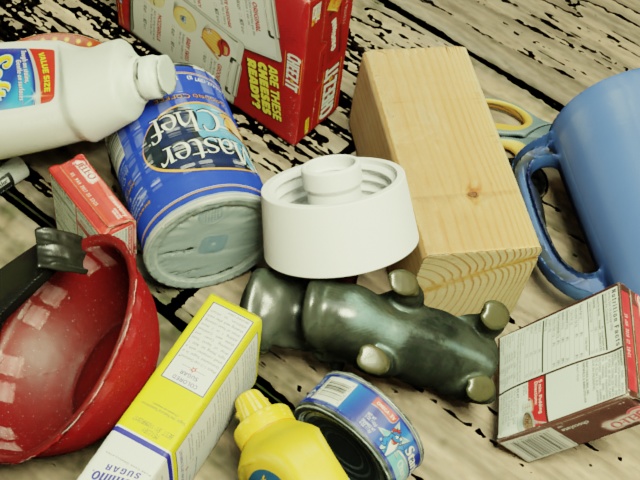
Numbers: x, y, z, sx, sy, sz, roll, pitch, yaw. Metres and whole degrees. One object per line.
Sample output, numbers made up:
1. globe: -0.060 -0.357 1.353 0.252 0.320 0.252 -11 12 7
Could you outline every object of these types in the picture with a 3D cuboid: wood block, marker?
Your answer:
1. wood block: 0.091 -0.048 0.837 0.090 0.090 0.206 -4 54 -11
2. marker: -0.276 -0.025 0.817 0.020 0.020 0.121 37 58 19

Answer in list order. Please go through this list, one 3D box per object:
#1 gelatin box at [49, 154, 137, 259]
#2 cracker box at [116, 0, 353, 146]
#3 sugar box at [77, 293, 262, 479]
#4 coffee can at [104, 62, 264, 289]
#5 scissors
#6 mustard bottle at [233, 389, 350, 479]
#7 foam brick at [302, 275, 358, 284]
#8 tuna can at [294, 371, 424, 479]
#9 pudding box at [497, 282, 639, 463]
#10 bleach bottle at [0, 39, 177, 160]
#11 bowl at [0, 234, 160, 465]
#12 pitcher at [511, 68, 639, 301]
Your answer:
1. gelatin box: -0.163 -0.007 0.773 0.030 0.089 0.073 -28 61 -27
2. cracker box: -0.076 -0.202 0.885 0.214 0.164 0.072 35 59 18
3. sugar box: -0.099 0.128 0.678 0.048 0.093 0.176 27 54 13
4. coffee can: -0.101 -0.049 0.805 0.102 0.103 0.140 -14 56 -17
5. scissors: 0.209 -0.077 0.920 0.202 0.016 0.096 14 55 3
6. mustard bottle: -0.002 0.172 0.655 0.058 0.096 0.192 -22 59 -20
7. foam brick: -0.005 0.001 0.811 0.051 0.053 0.078 -9 54 -14
8. tuna can: 0.024 0.129 0.698 0.086 0.086 0.033 36 59 19
9. pudding box: 0.173 0.092 0.730 0.039 0.114 0.090 34 46 -28
10. bleach bottle: -0.223 -0.110 0.796 0.251 0.068 0.102 -7 55 20
11. bowl: -0.156 0.079 0.701 0.055 0.162 0.162 35 42 -36
12. pitcher: 0.253 0.002 0.804 0.144 0.149 0.243 18 49 -34
